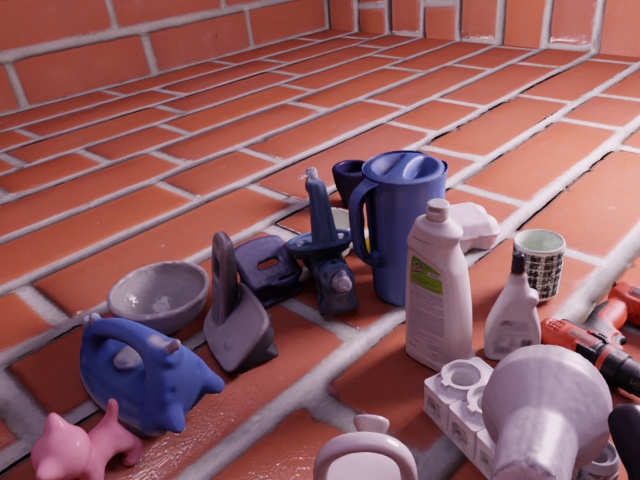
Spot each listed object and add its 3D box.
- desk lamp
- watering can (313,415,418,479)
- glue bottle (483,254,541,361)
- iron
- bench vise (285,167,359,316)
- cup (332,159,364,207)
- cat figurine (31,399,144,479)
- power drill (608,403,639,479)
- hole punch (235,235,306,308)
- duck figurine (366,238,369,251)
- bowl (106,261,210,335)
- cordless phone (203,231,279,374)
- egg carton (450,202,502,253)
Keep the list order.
[{"bbox_3d":[0.194,0.232,0.530,0.117,0.214,0.204,10,33,24],"label":"desk lamp"},{"bbox_3d":[0.042,0.247,0.545,0.101,0.194,0.172,-11,30,-10],"label":"watering can"},{"bbox_3d":[0.272,0.094,0.799,0.078,0.173,0.037,3,31,13],"label":"glue bottle"},{"bbox_3d":[-0.264,0.162,0.791,0.257,0.142,0.119,13,34,28],"label":"iron"},{"bbox_3d":[0.019,0.000,0.954,0.122,0.220,0.206,-21,34,-26],"label":"bench vise"},{"bbox_3d":[0.083,-0.118,1.275,0.092,0.095,0.117,-24,35,-30],"label":"cup"},{"bbox_3d":[-0.281,0.243,0.675,0.067,0.118,0.128,13,35,29],"label":"cat figurine"},{"bbox_3d":[0.286,0.276,0.445,0.075,0.209,0.229,-9,30,-8],"label":"power drill"},{"bbox_3d":[-0.090,0.052,1.007,0.109,0.091,0.100,-22,34,-28],"label":"hole punch"},{"bbox_3d":[0.132,-0.024,1.113,0.105,0.086,0.077,-20,33,-24],"label":"duck figurine"},{"bbox_3d":[-0.261,0.108,0.952,0.167,0.075,0.167,-3,30,2],"label":"bowl"},{"bbox_3d":[-0.129,0.090,0.851,0.094,0.185,0.147,-19,33,-24],"label":"cordless phone"},{"bbox_3d":[0.264,-0.021,1.105,0.150,0.069,0.107,-10,30,-9],"label":"egg carton"}]
